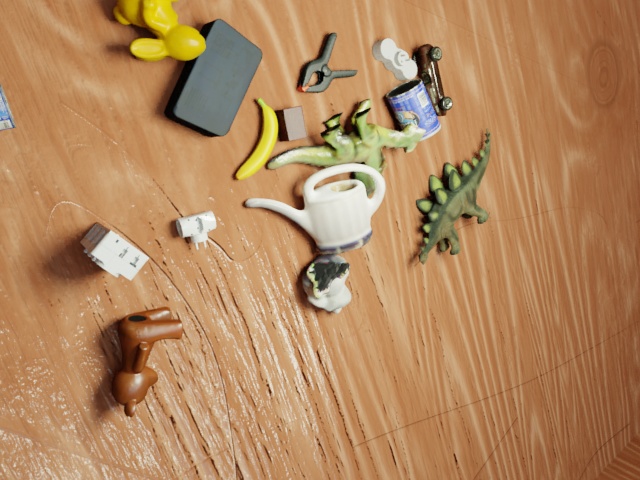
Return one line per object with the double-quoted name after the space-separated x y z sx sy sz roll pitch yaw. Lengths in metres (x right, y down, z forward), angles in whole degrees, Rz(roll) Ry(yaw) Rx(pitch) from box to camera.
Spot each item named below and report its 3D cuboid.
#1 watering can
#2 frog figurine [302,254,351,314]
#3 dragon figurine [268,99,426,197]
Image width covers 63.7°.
0.004 -0.064 1.278 0.348 0.105 0.220 -17 115 -9 "watering can"
0.025 0.114 1.330 0.139 0.123 0.156 -60 157 -19 "frog figurine"
0.086 -0.206 1.316 0.412 0.124 0.238 -31 119 -7 "dragon figurine"
